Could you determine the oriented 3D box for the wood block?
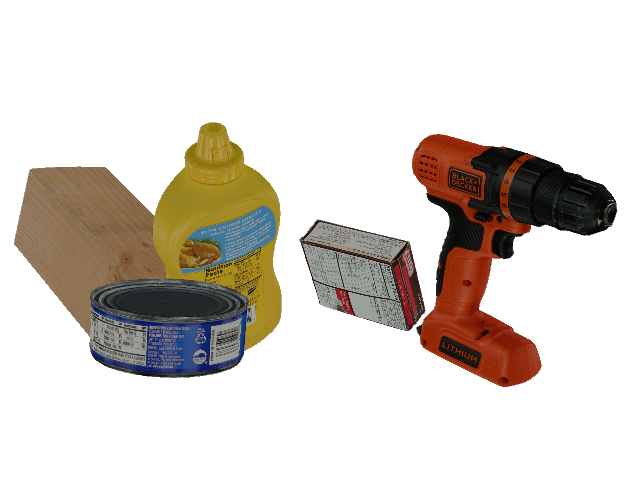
[{"bbox_3d":[-0.202,0.017,1.020,0.090,0.091,0.206,-5,34,-42],"label":"wood block"}]

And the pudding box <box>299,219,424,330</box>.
[{"bbox_3d":[0.041,0.033,1.045,0.114,0.090,0.039,13,45,34],"label":"pudding box"}]

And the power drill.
[{"bbox_3d":[0.147,0.018,0.857,0.057,0.188,0.185,-15,27,-38],"label":"power drill"}]

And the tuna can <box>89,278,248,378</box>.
[{"bbox_3d":[-0.083,0.047,0.584,0.086,0.034,0.086,4,11,-1],"label":"tuna can"}]

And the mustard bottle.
[{"bbox_3d":[-0.075,-0.001,0.783,0.096,0.192,0.058,-20,43,-25],"label":"mustard bottle"}]
